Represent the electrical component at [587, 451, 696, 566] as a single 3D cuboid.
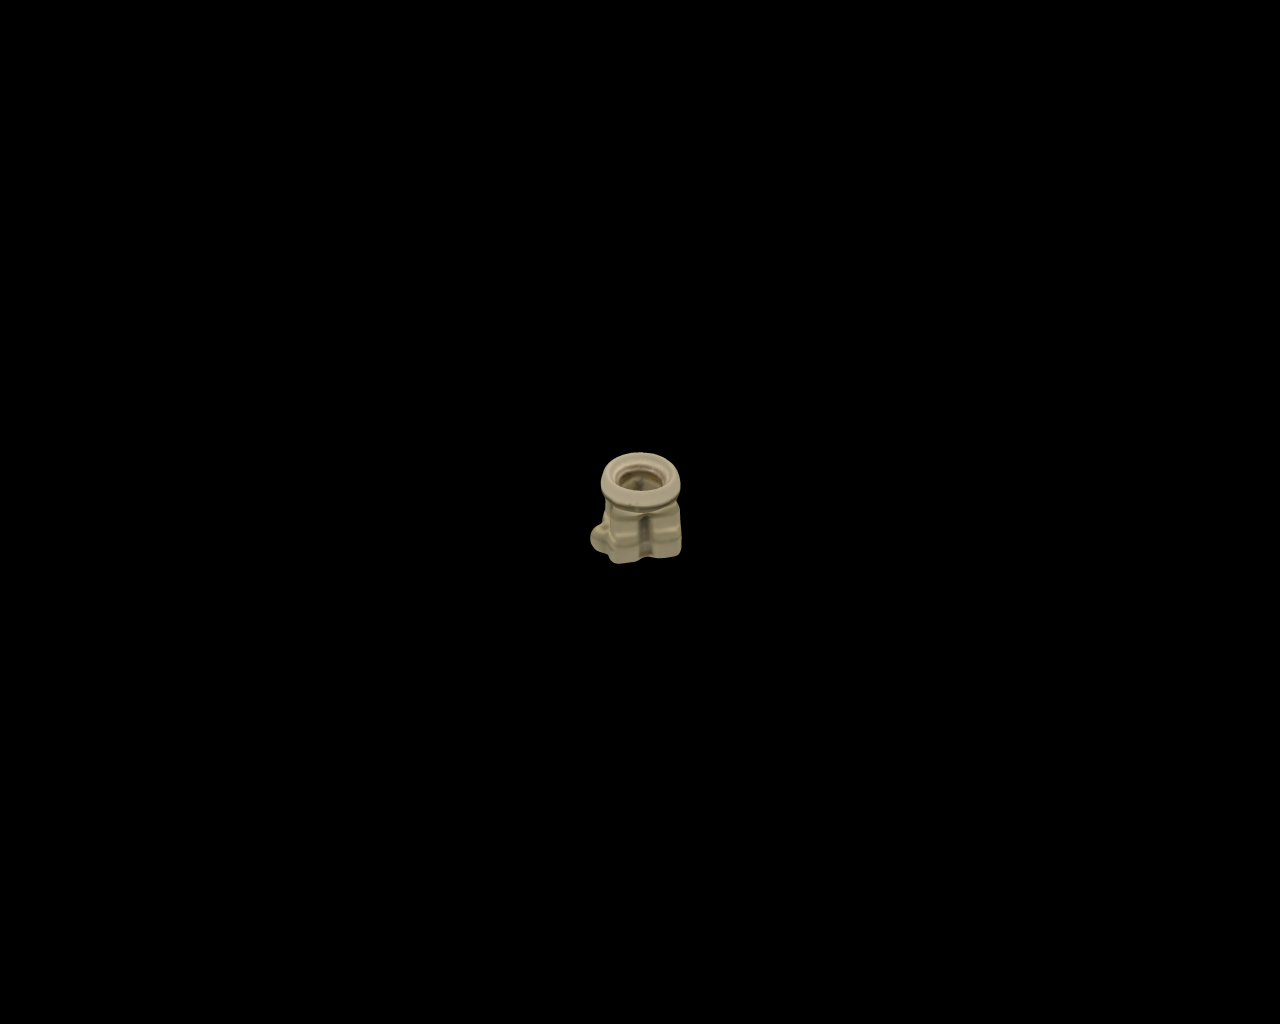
[{"bbox_3d":[0.001,-0.003,0.650,0.066,0.055,0.048,-7,39,-9],"label":"electrical component"}]
